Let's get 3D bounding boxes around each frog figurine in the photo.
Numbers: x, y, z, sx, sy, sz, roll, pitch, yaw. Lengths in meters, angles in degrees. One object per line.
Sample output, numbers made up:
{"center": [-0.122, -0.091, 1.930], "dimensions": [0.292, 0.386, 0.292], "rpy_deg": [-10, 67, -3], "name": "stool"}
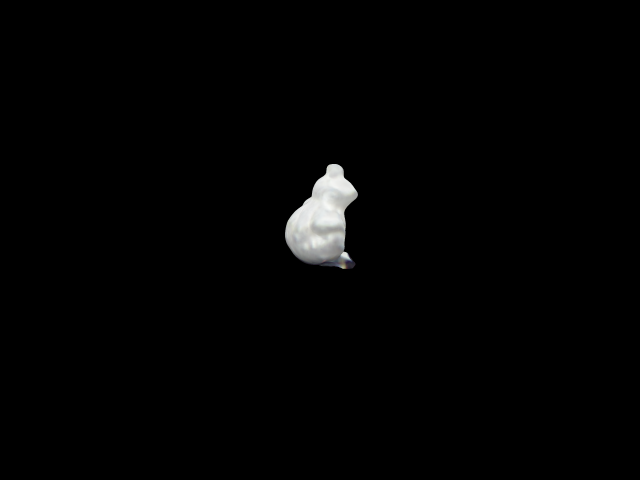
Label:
{"center": [0.003, -0.043, 0.850], "dimensions": [0.123, 0.156, 0.140], "rpy_deg": [-2, 25, -5], "name": "frog figurine"}
